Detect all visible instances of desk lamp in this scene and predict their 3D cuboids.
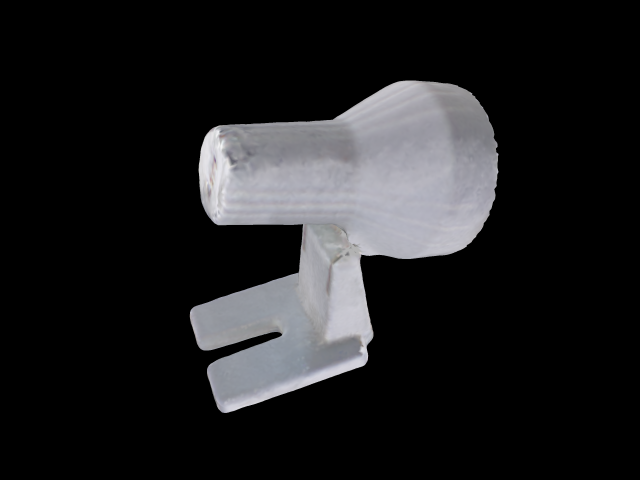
[{"bbox_3d":[0.004,0.001,0.400,0.203,0.214,0.117,-17,48,-16],"label":"desk lamp"}]
